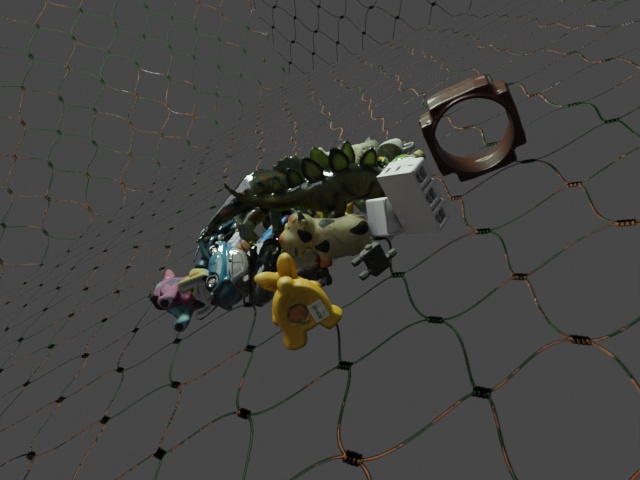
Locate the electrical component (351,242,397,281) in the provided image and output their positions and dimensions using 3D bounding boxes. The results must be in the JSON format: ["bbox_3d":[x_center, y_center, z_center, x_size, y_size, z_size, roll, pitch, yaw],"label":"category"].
[{"bbox_3d":[0.109,0.036,1.068,0.094,0.063,0.021,-35,24,-14],"label":"electrical component"}]

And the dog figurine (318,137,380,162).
[{"bbox_3d":[0.107,-0.214,1.547,0.191,0.121,0.172,-15,56,-7],"label":"dog figurine"}]

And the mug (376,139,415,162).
[{"bbox_3d":[0.212,-0.250,1.501,0.110,0.080,0.107,-24,15,24],"label":"mug"}]

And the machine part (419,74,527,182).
[{"bbox_3d":[0.337,-0.244,1.190,0.202,0.200,0.087,-20,27,21],"label":"machine part"}]

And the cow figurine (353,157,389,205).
[{"bbox_3d":[0.135,-0.174,1.417,0.167,0.098,0.068,-41,19,-23],"label":"cow figurine"}]

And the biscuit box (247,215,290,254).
[{"bbox_3d":[-0.123,0.017,1.376,0.059,0.062,0.203,-11,30,39],"label":"biscuit box"}]

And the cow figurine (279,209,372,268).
[{"bbox_3d":[0.010,-0.011,1.128,0.195,0.127,0.085,-11,11,-12],"label":"cow figurine"}]

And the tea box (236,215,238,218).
[{"bbox_3d":[-0.189,-0.124,1.688,0.170,0.098,0.068,-28,23,8],"label":"tea box"}]

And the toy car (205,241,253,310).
[{"bbox_3d":[-0.201,0.077,1.256,0.103,0.109,0.162,-13,58,14],"label":"toy car"}]

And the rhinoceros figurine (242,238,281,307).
[{"bbox_3d":[-0.116,0.064,1.231,0.073,0.111,0.190,-3,44,16],"label":"rhinoceros figurine"}]

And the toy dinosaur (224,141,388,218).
[{"bbox_3d":[0.027,-0.112,1.207,0.471,0.198,0.105,-15,19,-19],"label":"toy dinosaur"}]

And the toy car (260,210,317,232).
[{"bbox_3d":[-0.082,-0.063,1.499,0.202,0.056,0.073,-11,24,35],"label":"toy car"}]

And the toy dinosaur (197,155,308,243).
[{"bbox_3d":[-0.126,-0.102,1.261,0.131,0.192,0.404,-4,4,35],"label":"toy dinosaur"}]

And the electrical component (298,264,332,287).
[{"bbox_3d":[-0.024,0.083,1.150,0.102,0.045,0.078,-16,4,15],"label":"electrical component"}]

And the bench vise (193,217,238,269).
[{"bbox_3d":[-0.266,-0.017,1.512,0.240,0.128,0.224,-30,24,49],"label":"bench vise"}]

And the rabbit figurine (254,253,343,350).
[{"bbox_3d":[-0.052,0.113,1.030,0.122,0.162,0.173,-42,6,3],"label":"rabbit figurine"}]

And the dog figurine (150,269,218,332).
[{"bbox_3d":[-0.342,0.126,1.363,0.191,0.108,0.219,-34,21,-6],"label":"dog figurine"}]
